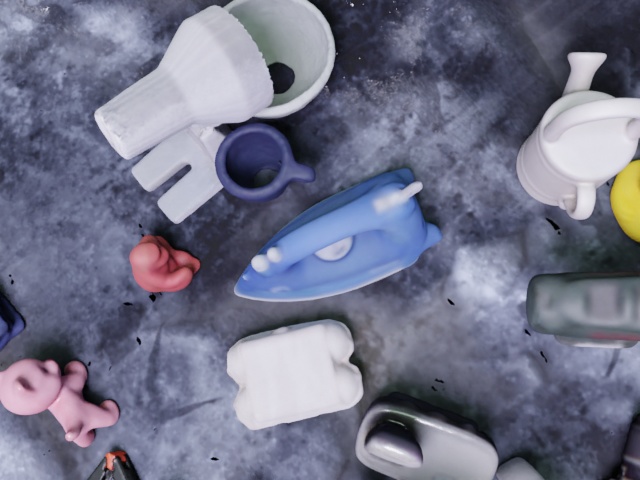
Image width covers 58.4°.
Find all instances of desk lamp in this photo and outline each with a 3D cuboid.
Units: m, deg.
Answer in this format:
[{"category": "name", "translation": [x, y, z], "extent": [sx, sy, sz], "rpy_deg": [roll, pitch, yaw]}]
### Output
[{"category": "desk lamp", "translation": [-0.146, -0.133, 0.648], "extent": [0.203, 0.213, 0.118], "rpy_deg": [-42, 78, -2]}]

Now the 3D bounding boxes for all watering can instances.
[{"category": "watering can", "translation": [0.279, -0.114, 0.611], "extent": [0.101, 0.194, 0.173], "rpy_deg": [-19, 78, 2]}]

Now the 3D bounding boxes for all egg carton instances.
[{"category": "egg carton", "translation": [-0.030, 0.152, 0.659], "extent": [0.150, 0.069, 0.107], "rpy_deg": [-15, 79, 3]}]

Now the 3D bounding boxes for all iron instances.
[{"category": "iron", "translation": [0.006, 0.002, 0.645], "extent": [0.258, 0.141, 0.118], "rpy_deg": [-25, 78, 1]}]

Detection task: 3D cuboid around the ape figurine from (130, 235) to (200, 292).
[{"category": "ape figurine", "translation": [-0.196, 0.026, 0.687], "extent": [0.076, 0.092, 0.078], "rpy_deg": [-26, 78, 1]}]

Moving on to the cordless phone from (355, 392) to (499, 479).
[{"category": "cordless phone", "translation": [0.108, 0.218, 0.574], "extent": [0.147, 0.185, 0.094], "rpy_deg": [15, 82, 9]}]

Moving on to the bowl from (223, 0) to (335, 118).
[{"category": "bowl", "translation": [-0.062, -0.223, 0.727], "extent": [0.167, 0.075, 0.167], "rpy_deg": [-1, 80, 6]}]

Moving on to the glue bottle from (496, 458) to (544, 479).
[{"category": "glue bottle", "translation": [0.220, 0.266, 0.560], "extent": [0.037, 0.173, 0.078], "rpy_deg": [-33, 78, 0]}]

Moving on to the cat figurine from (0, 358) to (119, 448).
[{"category": "cat figurine", "translation": [-0.311, 0.183, 0.657], "extent": [0.127, 0.118, 0.067], "rpy_deg": [43, 87, 11]}]

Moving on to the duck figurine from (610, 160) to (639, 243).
[{"category": "duck figurine", "translation": [0.381, -0.050, 0.645], "extent": [0.077, 0.086, 0.104], "rpy_deg": [-3, 79, 5]}]

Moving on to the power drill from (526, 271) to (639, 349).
[{"category": "power drill", "translation": [0.314, 0.069, 0.568], "extent": [0.229, 0.208, 0.076], "rpy_deg": [1, 80, 6]}]

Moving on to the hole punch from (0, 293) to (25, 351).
[{"category": "hole punch", "translation": [-0.442, 0.099, 0.699], "extent": [0.108, 0.091, 0.101], "rpy_deg": [43, 87, 11]}]

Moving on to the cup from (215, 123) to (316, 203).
[{"category": "cup", "translation": [-0.058, -0.080, 0.690], "extent": [0.117, 0.095, 0.092], "rpy_deg": [12, 81, 8]}]

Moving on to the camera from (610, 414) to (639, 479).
[{"category": "camera", "translation": [0.363, 0.258, 0.584], "extent": [0.143, 0.101, 0.137], "rpy_deg": [16, 82, 9]}]
